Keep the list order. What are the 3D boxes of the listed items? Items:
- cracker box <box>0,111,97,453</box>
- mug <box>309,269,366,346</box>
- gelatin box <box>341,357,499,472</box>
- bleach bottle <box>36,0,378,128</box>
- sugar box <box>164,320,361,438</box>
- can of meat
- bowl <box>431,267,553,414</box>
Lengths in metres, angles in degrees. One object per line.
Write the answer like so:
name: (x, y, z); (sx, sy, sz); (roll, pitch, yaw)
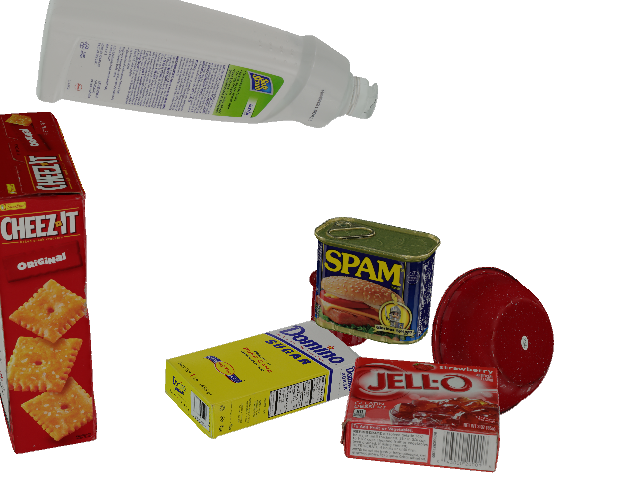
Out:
cracker box: (-0.221, 0.028, 0.825); (0.072, 0.214, 0.164); (-6, 29, -20)
mug: (0.039, 0.092, 1.419); (0.117, 0.081, 0.093); (19, 28, 30)
gelatin box: (0.060, 0.100, 0.632); (0.089, 0.030, 0.073); (5, 24, 7)
bleach bottle: (-0.082, -0.128, 0.811); (0.250, 0.068, 0.103); (11, -33, -13)
sugar box: (-0.054, 0.132, 1.049); (0.175, 0.048, 0.093); (-16, 33, -32)
can of meat: (0.045, 0.034, 0.894); (0.102, 0.084, 0.057); (12, 24, 23)
bowl: (0.195, 0.107, 1.128); (0.161, 0.162, 0.055); (0, -3, -35)
